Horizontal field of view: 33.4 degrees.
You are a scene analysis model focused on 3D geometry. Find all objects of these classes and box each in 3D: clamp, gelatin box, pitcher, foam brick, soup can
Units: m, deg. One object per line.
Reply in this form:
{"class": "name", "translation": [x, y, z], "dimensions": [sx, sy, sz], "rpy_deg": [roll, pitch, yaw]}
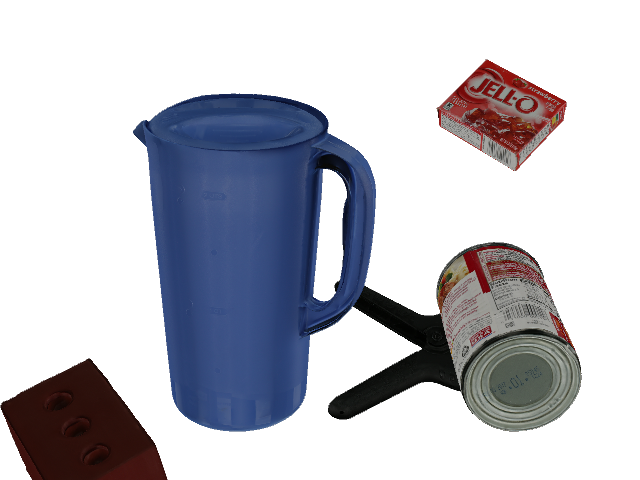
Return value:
{"class": "clamp", "translation": [0.105, 0.111, 1.020], "dimensions": [0.210, 0.164, 0.036], "rpy_deg": [6, -43, 8]}
{"class": "gelatin box", "translation": [0.160, -0.113, 0.948], "dimensions": [0.089, 0.073, 0.030], "rpy_deg": [35, -22, 26]}
{"class": "pitcher", "translation": [-0.053, 0.020, 0.804], "dimensions": [0.144, 0.243, 0.149], "rpy_deg": [-10, 26, -22]}
{"class": "foam brick", "translation": [-0.116, 0.109, 0.530], "dimensions": [0.052, 0.051, 0.078], "rpy_deg": [-27, 42, -24]}
{"class": "soup can", "translation": [0.108, 0.054, 0.622], "dimensions": [0.068, 0.068, 0.102], "rpy_deg": [0, 28, -2]}
